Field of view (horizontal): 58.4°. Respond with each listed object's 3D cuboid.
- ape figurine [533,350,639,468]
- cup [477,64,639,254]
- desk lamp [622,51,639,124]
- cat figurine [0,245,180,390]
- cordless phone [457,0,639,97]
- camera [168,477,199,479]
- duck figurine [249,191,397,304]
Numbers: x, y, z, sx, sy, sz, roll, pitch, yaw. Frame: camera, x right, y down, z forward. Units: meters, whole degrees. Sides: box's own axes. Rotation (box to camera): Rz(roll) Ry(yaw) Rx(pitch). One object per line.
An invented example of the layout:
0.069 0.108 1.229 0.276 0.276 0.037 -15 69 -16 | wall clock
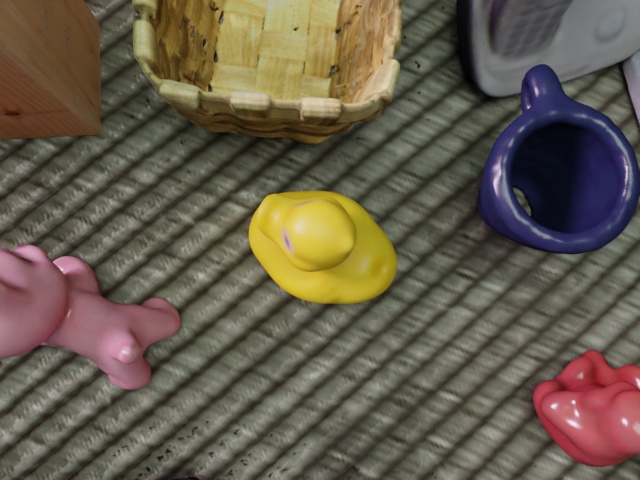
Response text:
0.183 0.110 0.364 0.078 0.092 0.076 7 83 -3 | ape figurine
0.139 -0.045 0.377 0.091 0.095 0.118 -10 84 -5 | cup
0.302 -0.064 0.331 0.118 0.213 0.203 -16 85 -5 | desk lamp
-0.157 0.044 0.334 0.128 0.117 0.067 24 82 -1 | cat figurine
0.169 -0.169 0.348 0.147 0.185 0.094 -20 85 -6 | cordless phone
-0.121 0.209 0.326 0.137 0.100 0.143 -21 85 -6 | camera
0.003 0.001 0.367 0.104 0.086 0.077 25 82 -1 | duck figurine
